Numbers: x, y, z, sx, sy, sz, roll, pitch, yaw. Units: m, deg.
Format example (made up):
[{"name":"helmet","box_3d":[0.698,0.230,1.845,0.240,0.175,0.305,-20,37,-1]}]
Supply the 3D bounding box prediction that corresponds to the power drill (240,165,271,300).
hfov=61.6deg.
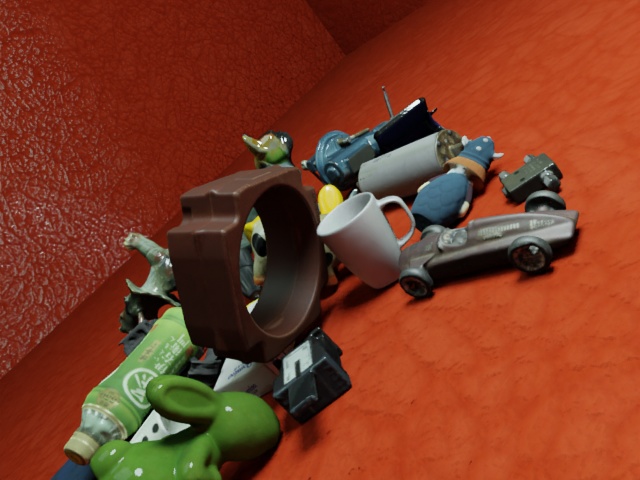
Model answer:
[{"name":"power drill","box_3d":[-0.118,-0.026,1.003,0.207,0.086,0.232,-47,60,0]}]

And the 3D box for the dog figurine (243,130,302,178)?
[{"name":"dog figurine","box_3d":[-0.107,-0.118,1.117,0.191,0.219,0.108,-38,14,5]}]

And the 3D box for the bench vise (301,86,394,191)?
[{"name":"bench vise","box_3d":[0.056,-0.180,1.094,0.241,0.128,0.223,-4,41,51]}]

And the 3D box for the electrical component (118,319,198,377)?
[{"name":"electrical component","box_3d":[-0.236,0.177,0.819,0.058,0.115,0.134,-42,-1,-10]}]

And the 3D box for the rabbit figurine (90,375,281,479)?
[{"name":"rabbit figurine","box_3d":[-0.127,0.208,0.540,0.170,0.159,0.121,-32,2,-28]}]

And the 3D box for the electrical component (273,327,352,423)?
[{"name":"electrical component","box_3d":[-0.008,0.149,0.562,0.075,0.047,0.119,-40,18,3]}]

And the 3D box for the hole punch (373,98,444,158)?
[{"name":"hole punch","box_3d":[0.166,-0.170,0.935,0.142,0.092,0.115,-40,-11,10]}]

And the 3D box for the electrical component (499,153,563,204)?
[{"name":"electrical component","box_3d":[0.241,-0.070,0.619,0.063,0.021,0.094,-35,20,17]}]

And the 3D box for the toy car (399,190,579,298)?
[{"name":"toy car","box_3d":[0.163,0.003,0.559,0.202,0.053,0.089,-21,23,48]}]

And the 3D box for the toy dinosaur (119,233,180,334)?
[{"name":"toy dinosaur","box_3d":[-0.242,0.034,1.082,0.405,0.131,0.192,-32,57,-20]}]

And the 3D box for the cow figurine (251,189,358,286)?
[{"name":"cow figurine","box_3d":[-0.002,-0.002,0.762,0.195,0.127,0.085,-1,20,6]}]

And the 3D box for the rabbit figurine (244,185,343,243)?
[{"name":"rabbit figurine","box_3d":[-0.011,-0.009,0.887,0.162,0.121,0.173,-40,29,-29]}]

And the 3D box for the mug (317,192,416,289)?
[{"name":"mug","box_3d":[0.069,0.000,0.665,0.109,0.107,0.081,-32,21,11]}]

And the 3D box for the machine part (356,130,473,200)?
[{"name":"machine part","box_3d":[0.139,-0.107,0.820,0.243,0.079,0.079,-14,32,53]}]

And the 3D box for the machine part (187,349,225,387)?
[{"name":"machine part","box_3d":[-0.150,0.169,0.754,0.139,0.039,0.084,-63,-1,-88]}]

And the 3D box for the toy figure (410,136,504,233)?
[{"name":"toy figure","box_3d":[0.175,-0.073,0.694,0.154,0.064,0.058,-48,4,-19]}]

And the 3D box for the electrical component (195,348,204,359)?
[{"name":"electrical component","box_3d":[-0.235,0.192,0.929,0.078,0.045,0.102,21,62,38]}]

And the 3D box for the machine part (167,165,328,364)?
[{"name":"machine part","box_3d":[-0.076,0.023,0.627,0.087,0.201,0.201,-1,18,28]}]

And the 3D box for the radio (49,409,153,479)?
[{"name":"radio","box_3d":[-0.280,0.306,0.703,0.229,0.073,0.131,-50,21,-24]}]
